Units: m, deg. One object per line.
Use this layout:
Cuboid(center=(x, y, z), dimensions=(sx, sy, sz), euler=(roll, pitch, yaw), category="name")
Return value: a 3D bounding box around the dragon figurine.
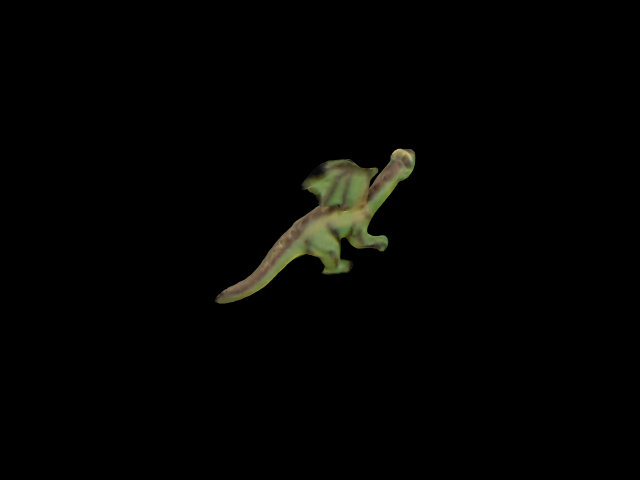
Cuboid(center=(0.003, -0.043, 0.850), dimensions=(0.414, 0.237, 0.124), euler=(-28, 55, -22), category="dragon figurine")
